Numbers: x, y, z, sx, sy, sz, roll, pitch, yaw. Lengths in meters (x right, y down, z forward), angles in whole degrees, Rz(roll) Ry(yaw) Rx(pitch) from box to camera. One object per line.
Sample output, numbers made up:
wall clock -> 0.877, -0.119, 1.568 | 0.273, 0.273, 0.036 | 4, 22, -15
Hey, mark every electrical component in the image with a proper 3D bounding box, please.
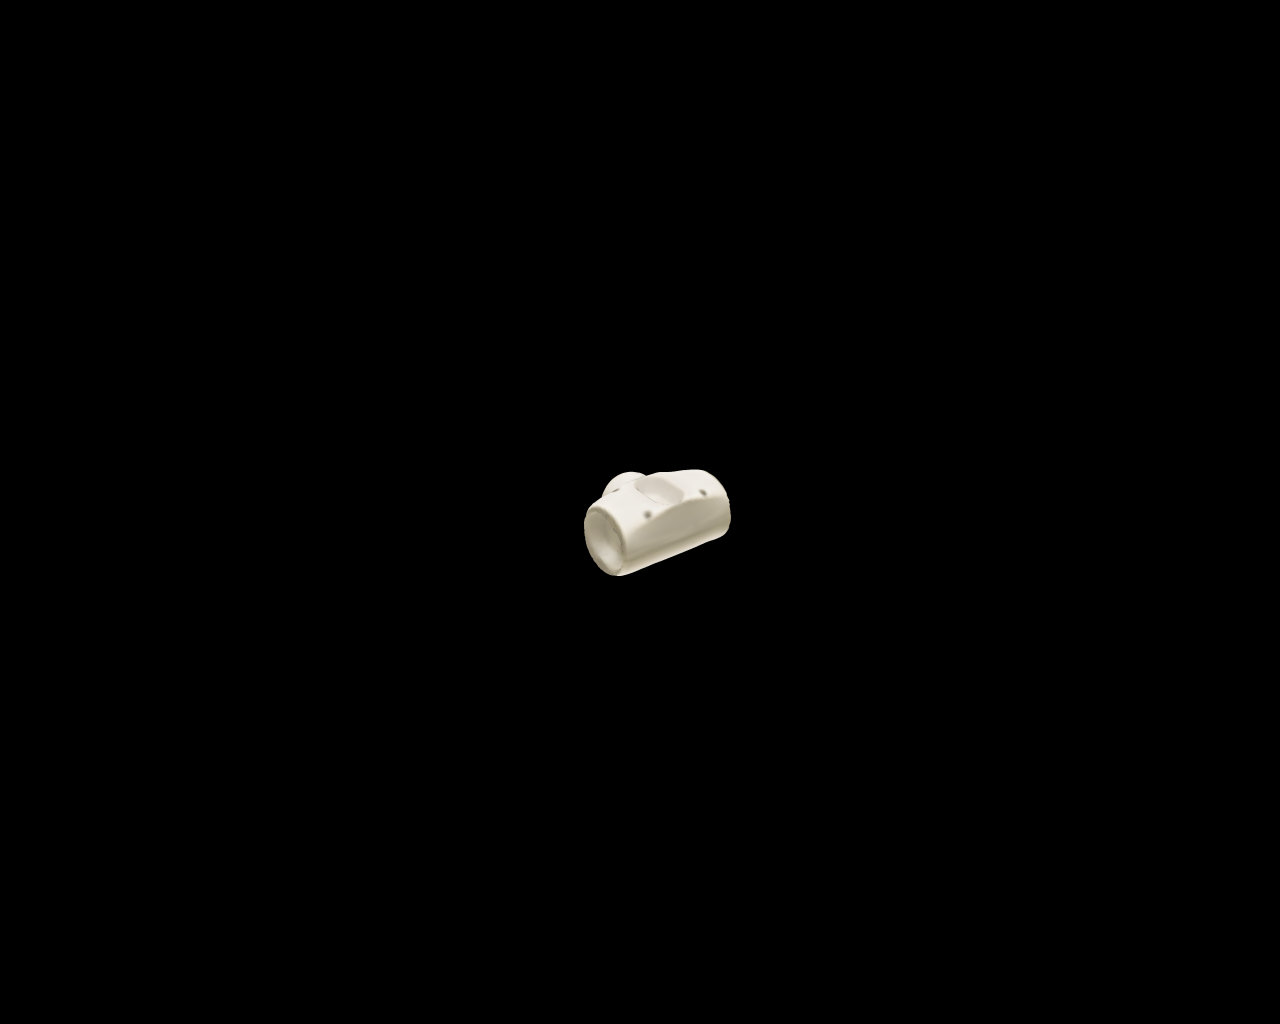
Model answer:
electrical component -> 0.001, -0.003, 0.650 | 0.077, 0.043, 0.079 | -20, 36, -29
